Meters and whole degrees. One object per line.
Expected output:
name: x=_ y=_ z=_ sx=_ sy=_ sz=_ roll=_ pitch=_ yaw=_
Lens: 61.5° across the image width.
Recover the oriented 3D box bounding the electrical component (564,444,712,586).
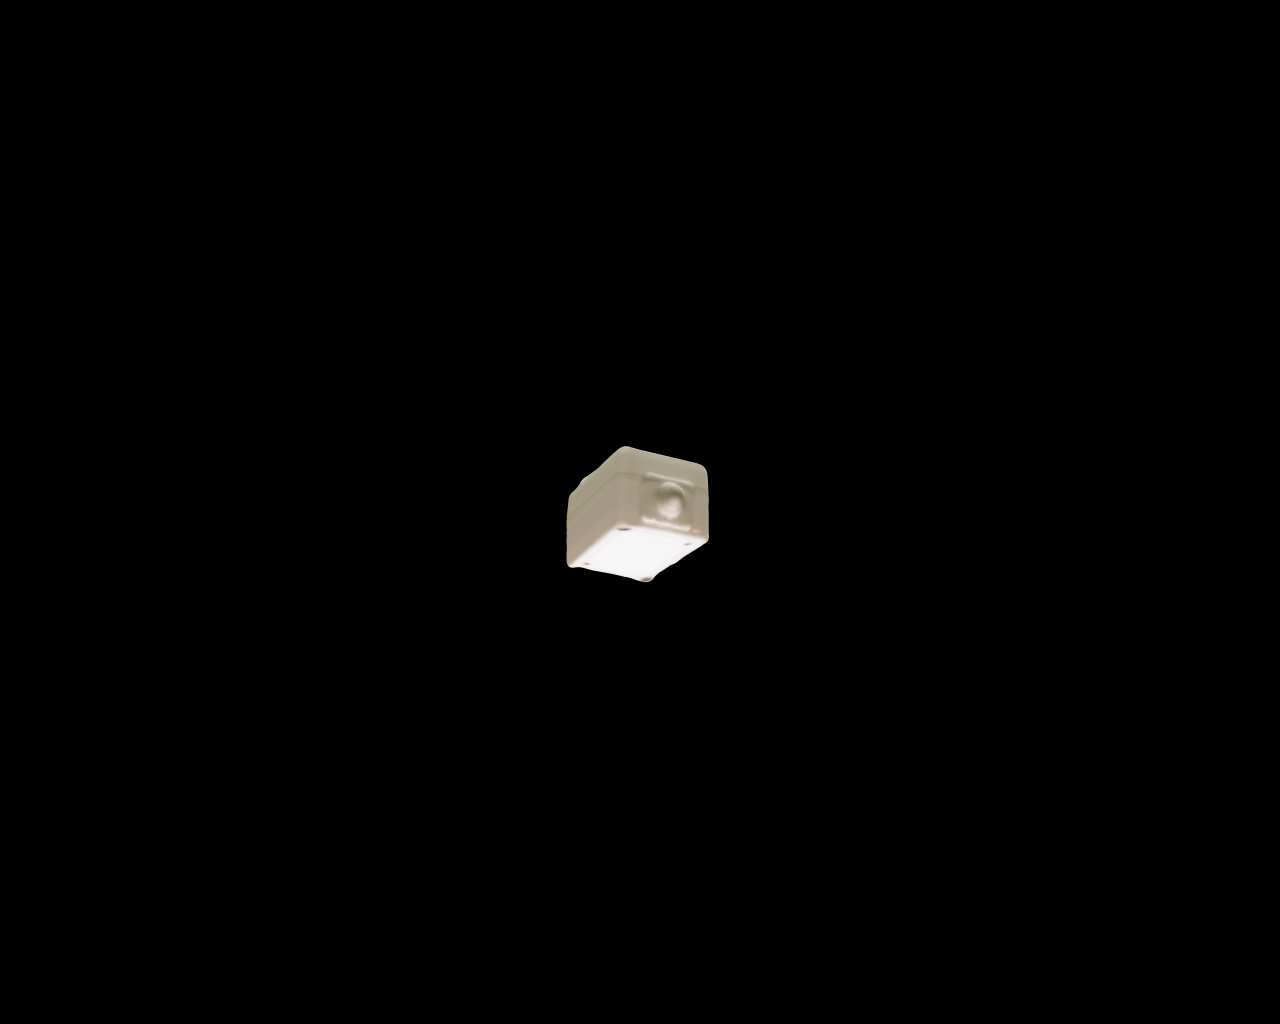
electrical component: x=0.001 y=-0.003 z=0.650 sx=0.062 sy=0.061 sz=0.096 roll=12 pitch=-27 yaw=-25
